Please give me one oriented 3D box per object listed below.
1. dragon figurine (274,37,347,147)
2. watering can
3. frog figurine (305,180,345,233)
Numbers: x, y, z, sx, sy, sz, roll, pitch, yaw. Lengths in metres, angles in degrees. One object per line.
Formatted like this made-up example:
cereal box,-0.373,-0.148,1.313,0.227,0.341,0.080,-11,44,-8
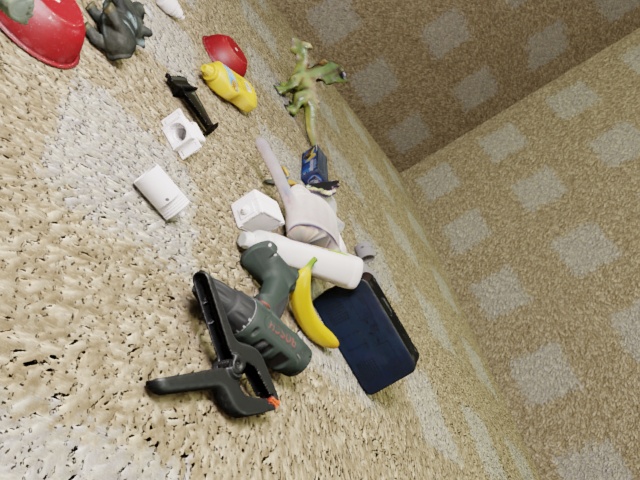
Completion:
dragon figurine,-0.017,-0.539,1.825,0.414,0.241,0.122,60,11,13
watering can,-0.041,-0.056,1.143,0.342,0.103,0.230,48,21,-30
frog figurine,0.004,-0.068,1.350,0.139,0.123,0.157,-102,-168,-69
